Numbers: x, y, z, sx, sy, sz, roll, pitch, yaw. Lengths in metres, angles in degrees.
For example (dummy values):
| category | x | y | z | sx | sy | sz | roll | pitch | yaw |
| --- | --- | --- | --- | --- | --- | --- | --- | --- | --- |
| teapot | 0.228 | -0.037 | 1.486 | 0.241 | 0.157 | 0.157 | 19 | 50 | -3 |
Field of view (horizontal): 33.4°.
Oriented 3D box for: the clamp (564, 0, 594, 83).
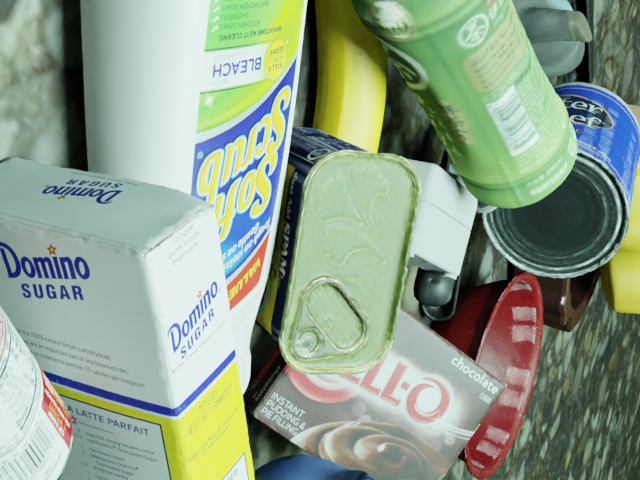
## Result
| category | x | y | z | sx | sy | sz | roll | pitch | yaw |
| --- | --- | --- | --- | --- | --- | --- | --- | --- | --- |
| clamp | 0.209 | -0.219 | 0.872 | 0.164 | 0.036 | 0.210 | 6 | 95 | -63 |

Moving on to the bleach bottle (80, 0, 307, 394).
| category | x | y | z | sx | sy | sz | roll | pitch | yaw |
| --- | --- | --- | --- | --- | --- | --- | --- | --- | --- |
| bleach bottle | -0.050 | -0.022 | 0.444 | 0.102 | 0.068 | 0.251 | -29 | 129 | -53 |

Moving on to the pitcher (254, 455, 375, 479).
| category | x | y | z | sx | sy | sz | roll | pitch | yaw |
| --- | --- | --- | --- | --- | --- | --- | --- | --- | --- |
| pitcher | -0.059 | 0.211 | 0.470 | 0.242 | 0.145 | 0.149 | -25 | 103 | -52 |

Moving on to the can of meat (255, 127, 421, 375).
| category | x | y | z | sx | sy | sz | roll | pitch | yaw |
| --- | --- | --- | --- | --- | --- | --- | --- | --- | --- |
| can of meat | -0.003 | 0.001 | 0.501 | 0.057 | 0.084 | 0.102 | 3 | 104 | -26 |

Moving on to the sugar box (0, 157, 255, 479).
| category | x | y | z | sx | sy | sz | roll | pitch | yaw |
| --- | --- | --- | --- | --- | --- | --- | --- | --- | --- |
| sugar box | -0.075 | 0.061 | 0.398 | 0.048 | 0.093 | 0.176 | -42 | 137 | -49 |

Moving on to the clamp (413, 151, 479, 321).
| category | x | y | z | sx | sy | sz | roll | pitch | yaw |
| --- | --- | --- | --- | --- | --- | --- | --- | --- | --- |
| clamp | 0.091 | -0.026 | 0.716 | 0.120 | 0.039 | 0.171 | -7 | 105 | -86 |

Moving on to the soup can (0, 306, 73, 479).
| category | x | y | z | sx | sy | sz | roll | pitch | yaw |
| --- | --- | --- | --- | --- | --- | --- | --- | --- | --- |
| soup can | -0.124 | 0.040 | 0.323 | 0.068 | 0.069 | 0.102 | -57 | 147 | -33 |

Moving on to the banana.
| category | x | y | z | sx | sy | sz | roll | pitch | yaw |
| --- | --- | --- | --- | --- | --- | --- | --- | --- | --- |
| banana | 0.004 | -0.065 | 0.560 | 0.069 | 0.037 | 0.198 | -8 | 108 | -37 |

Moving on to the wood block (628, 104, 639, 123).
| category | x | y | z | sx | sy | sz | roll | pitch | yaw |
| --- | --- | --- | --- | --- | --- | --- | --- | --- | --- |
| wood block | 0.353 | -0.062 | 1.027 | 0.090 | 0.206 | 0.090 | -53 | 144 | -39 |

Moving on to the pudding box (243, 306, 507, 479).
| category | x | y | z | sx | sy | sz | roll | pitch | yaw |
| --- | --- | --- | --- | --- | --- | --- | --- | --- | --- |
| pudding box | 0.029 | 0.081 | 0.571 | 0.113 | 0.039 | 0.090 | 36 | 88 | -18 |

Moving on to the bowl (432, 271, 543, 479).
| category | x | y | z | sx | sy | sz | roll | pitch | yaw |
| --- | --- | --- | --- | --- | --- | --- | --- | --- | --- |
| bowl | 0.119 | 0.098 | 0.819 | 0.161 | 0.055 | 0.162 | -34 | 131 | -53 |

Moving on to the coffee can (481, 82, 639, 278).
| category | x | y | z | sx | sy | sz | roll | pitch | yaw |
| --- | --- | --- | --- | --- | --- | --- | --- | --- | --- |
| coffee can | 0.184 | -0.048 | 0.800 | 0.140 | 0.103 | 0.103 | -54 | 146 | -58 |

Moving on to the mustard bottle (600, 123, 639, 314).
| category | x | y | z | sx | sy | sz | roll | pitch | yaw |
| --- | --- | --- | --- | --- | --- | --- | --- | --- | --- |
| mustard bottle | 0.272 | -0.027 | 0.927 | 0.191 | 0.058 | 0.096 | 73 | 28 | -48 |
